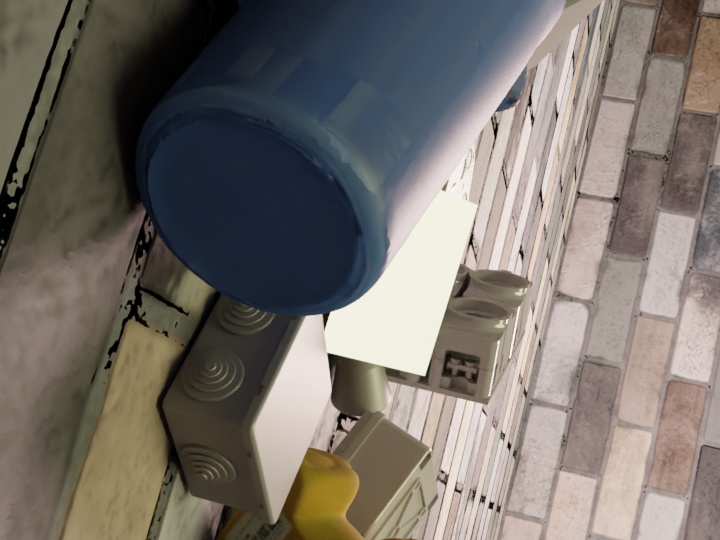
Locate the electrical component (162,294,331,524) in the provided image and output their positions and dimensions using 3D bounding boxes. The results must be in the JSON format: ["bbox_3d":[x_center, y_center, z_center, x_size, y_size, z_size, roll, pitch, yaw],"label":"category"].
[{"bbox_3d":[-0.054,0.063,0.537,0.099,0.048,0.099,85,22,-48],"label":"electrical component"}]

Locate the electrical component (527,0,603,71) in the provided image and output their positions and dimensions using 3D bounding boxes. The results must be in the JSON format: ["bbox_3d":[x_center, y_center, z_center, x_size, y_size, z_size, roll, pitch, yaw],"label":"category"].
[{"bbox_3d":[0.110,-0.186,0.792,0.105,0.060,0.186,-43,176,39],"label":"electrical component"}]

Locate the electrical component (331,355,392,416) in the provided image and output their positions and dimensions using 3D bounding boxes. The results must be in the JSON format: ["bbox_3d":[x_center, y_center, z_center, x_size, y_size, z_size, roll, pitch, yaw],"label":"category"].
[{"bbox_3d":[0.000,0.065,0.762,0.044,0.044,0.065,-56,149,-55],"label":"electrical component"}]

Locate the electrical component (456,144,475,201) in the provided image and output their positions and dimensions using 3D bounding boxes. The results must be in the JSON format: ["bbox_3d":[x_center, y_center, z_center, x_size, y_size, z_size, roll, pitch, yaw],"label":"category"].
[{"bbox_3d":[0.057,-0.070,0.847,0.080,0.051,0.080,12,90,-76],"label":"electrical component"}]

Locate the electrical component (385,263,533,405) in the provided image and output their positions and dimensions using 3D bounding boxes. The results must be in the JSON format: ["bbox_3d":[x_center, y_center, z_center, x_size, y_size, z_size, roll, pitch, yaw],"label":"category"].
[{"bbox_3d":[0.079,0.042,0.911,0.186,0.105,0.060,-39,139,-68],"label":"electrical component"}]

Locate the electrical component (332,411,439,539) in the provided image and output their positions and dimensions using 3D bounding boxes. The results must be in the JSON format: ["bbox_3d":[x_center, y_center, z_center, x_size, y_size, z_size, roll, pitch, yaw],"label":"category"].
[{"bbox_3d":[0.002,0.170,0.760,0.108,0.056,0.108,-50,156,-20],"label":"electrical component"}]

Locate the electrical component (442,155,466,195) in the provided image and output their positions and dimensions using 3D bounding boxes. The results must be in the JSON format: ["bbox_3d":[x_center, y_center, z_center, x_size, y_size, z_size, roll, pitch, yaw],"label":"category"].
[{"bbox_3d":[0.040,-0.057,0.771,0.061,0.061,0.096,-52,151,-59],"label":"electrical component"}]
